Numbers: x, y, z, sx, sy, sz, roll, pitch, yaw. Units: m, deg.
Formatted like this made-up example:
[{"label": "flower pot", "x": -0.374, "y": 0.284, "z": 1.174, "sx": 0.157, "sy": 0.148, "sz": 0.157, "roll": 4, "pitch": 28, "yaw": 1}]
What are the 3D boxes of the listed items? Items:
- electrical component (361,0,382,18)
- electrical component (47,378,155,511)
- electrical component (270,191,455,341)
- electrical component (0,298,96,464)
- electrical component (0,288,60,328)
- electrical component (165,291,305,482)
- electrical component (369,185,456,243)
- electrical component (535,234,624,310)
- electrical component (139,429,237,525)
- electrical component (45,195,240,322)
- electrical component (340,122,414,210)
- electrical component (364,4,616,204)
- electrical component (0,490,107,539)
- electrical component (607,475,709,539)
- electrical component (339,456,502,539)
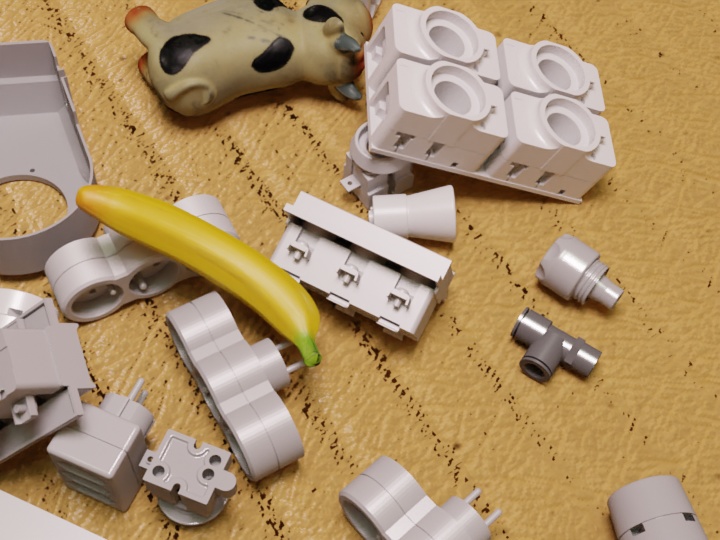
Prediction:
[{"label": "electrical component", "x": -0.018, "y": -0.260, "z": 0.953, "sx": 0.077, "sy": 0.047, "sz": 0.065, "roll": 19, "pitch": 60, "yaw": 9}, {"label": "electrical component", "x": -0.161, "y": 0.107, "z": 0.711, "sx": 0.047, "sy": 0.065, "sz": 0.076, "roll": 21, "pitch": 60, "yaw": 10}, {"label": "electrical component", "x": 0.000, "y": 0.000, "z": 0.784, "sx": 0.121, "sy": 0.078, "sz": 0.063, "roll": 25, "pitch": 83, "yaw": 12}, {"label": "electrical component", "x": -0.236, "y": 0.079, "z": 0.684, "sx": 0.121, "sy": 0.063, "sz": 0.078, "roll": -30, "pitch": 71, "yaw": 29}, {"label": "electrical component", "x": -0.244, "y": 0.046, "z": 0.752, "sx": 0.055, "sy": 0.055, "sz": 0.047, "roll": 7, "pitch": 62, "yaw": 2}, {"label": "electrical component", "x": -0.073, "y": 0.071, "z": 0.745, "sx": 0.074, "sy": 0.052, "sz": 0.138, "roll": -25, "pitch": 63, "yaw": -17}, {"label": "electrical component", "x": 0.040, "y": -0.041, "z": 0.826, "sx": 0.065, "sy": 0.044, "sz": 0.044, "roll": -3, "pitch": 59, "yaw": 1}, {"label": "electrical component", "x": 0.166, "y": 0.005, "z": 0.802, "sx": 0.062, "sy": 0.043, "sz": 0.043, "roll": 36, "pitch": 64, "yaw": 16}, {"label": "electrical component", "x": -0.110, "y": 0.137, "z": 0.700, "sx": 0.066, "sy": 0.055, "sz": 0.048, "roll": 19, "pitch": 60, "yaw": 9}, {"label": "electrical component", "x": -0.166, "y": -0.022, "z": 0.797, "sx": 0.138, "sy": 0.052, "sz": 0.073, "roll": -23, "pitch": 62, "yaw": -16}, {"label": "electrical component", "x": 0.015, "y": -0.085, "z": 0.842, "sx": 0.066, "sy": 0.055, "sz": 0.048, "roll": -29, "pitch": 64, "yaw": -18}, {"label": "electrical component", "x": 0.102, "y": -0.129, "z": 0.832, "sx": 0.186, "sy": 0.060, "sz": 0.105, "roll": 12, "pitch": 56, "yaw": -22}, {"label": "electrical component", "x": -0.181, "y": 0.207, "z": 0.651, "sx": 0.150, "sy": 0.061, "sz": 0.089, "roll": 22, "pitch": 60, "yaw": 10}, {"label": "electrical component", "x": 0.192, "y": 0.165, "z": 0.699, "sx": 0.055, "sy": 0.055, "sz": 0.047, "roll": -9, "pitch": 56, "yaw": -8}, {"label": "electrical component", "x": 0.059, "y": 0.171, "z": 0.690, "sx": 0.074, "sy": 0.052, "sz": 0.138, "roll": -37, "pitch": 67, "yaw": -22}]
